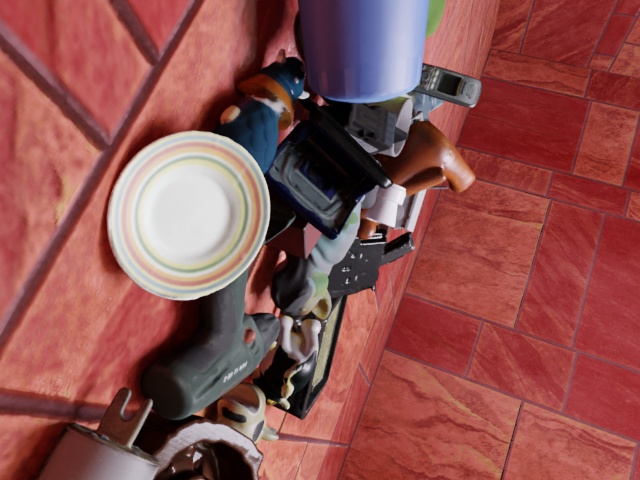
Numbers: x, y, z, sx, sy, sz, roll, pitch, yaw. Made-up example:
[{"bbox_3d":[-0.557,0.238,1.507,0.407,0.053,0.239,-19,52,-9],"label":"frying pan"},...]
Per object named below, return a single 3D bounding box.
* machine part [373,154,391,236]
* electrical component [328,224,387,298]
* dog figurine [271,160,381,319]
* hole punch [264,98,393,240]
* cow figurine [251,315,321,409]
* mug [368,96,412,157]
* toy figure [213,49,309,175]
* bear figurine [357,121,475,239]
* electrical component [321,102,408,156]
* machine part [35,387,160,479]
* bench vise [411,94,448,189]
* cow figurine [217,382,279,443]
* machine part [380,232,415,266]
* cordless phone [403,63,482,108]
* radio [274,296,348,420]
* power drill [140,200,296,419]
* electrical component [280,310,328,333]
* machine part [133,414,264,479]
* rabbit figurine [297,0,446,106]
[{"bbox_3d":[0.080,-0.049,0.982,0.201,0.087,0.200,-50,154,-57],"label":"machine part"},{"bbox_3d":[0.032,0.031,0.845,0.134,0.058,0.114,-7,120,-25],"label":"electrical component"},{"bbox_3d":[-0.001,-0.002,0.723,0.191,0.109,0.219,-53,160,-57],"label":"dog figurine"},{"bbox_3d":[0.007,-0.075,0.562,0.092,0.142,0.116,-48,-170,16],"label":"hole punch"},{"bbox_3d":[-0.052,0.183,0.727,0.098,0.068,0.167,-91,-160,-44],"label":"cow figurine"},{"bbox_3d":[0.072,-0.177,0.764,0.080,0.107,0.109,92,21,-43],"label":"mug"},{"bbox_3d":[-0.056,-0.112,0.489,0.064,0.058,0.154,94,15,-57],"label":"toy figure"},{"bbox_3d":[0.122,-0.083,0.827,0.196,0.120,0.131,-47,146,8],"label":"bear figurine"},{"bbox_3d":[0.055,-0.130,0.660,0.119,0.075,0.047,22,70,-39],"label":"electrical component"},{"bbox_3d":[-0.186,0.222,0.373,0.079,0.079,0.243,78,33,-62],"label":"machine part"},{"bbox_3d":[0.192,-0.215,1.080,0.224,0.129,0.240,-45,133,-44],"label":"bench vise"},{"bbox_3d":[-0.118,0.270,0.656,0.127,0.086,0.195,63,44,-61],"label":"cow figurine"},{"bbox_3d":[0.134,0.018,0.970,0.084,0.039,0.139,-35,174,5],"label":"machine part"},{"bbox_3d":[0.153,-0.218,0.859,0.088,0.184,0.146,61,48,-75],"label":"cordless phone"},{"bbox_3d":[-0.020,0.181,0.913,0.131,0.073,0.229,-46,149,-59],"label":"radio"},{"bbox_3d":[-0.088,0.060,0.554,0.232,0.086,0.207,-37,149,-61],"label":"power drill"},{"bbox_3d":[-0.031,0.093,0.795,0.063,0.094,0.021,-34,169,6],"label":"electrical component"},{"bbox_3d":[-0.132,0.257,0.520,0.179,0.056,0.179,0,90,-48],"label":"machine part"},{"bbox_3d":[0.048,-0.227,0.623,0.159,0.121,0.170,-38,159,-58],"label":"rabbit figurine"}]
